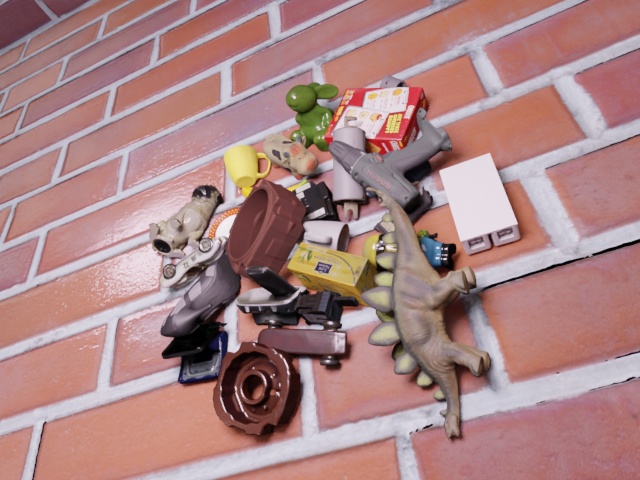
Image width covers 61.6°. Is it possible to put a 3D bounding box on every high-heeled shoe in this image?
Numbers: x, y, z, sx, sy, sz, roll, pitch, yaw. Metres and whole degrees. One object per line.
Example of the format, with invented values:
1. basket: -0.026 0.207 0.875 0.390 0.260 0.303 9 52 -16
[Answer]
1. high-heeled shoe: -0.271 0.127 1.228 0.145 0.086 0.249 -30 18 22

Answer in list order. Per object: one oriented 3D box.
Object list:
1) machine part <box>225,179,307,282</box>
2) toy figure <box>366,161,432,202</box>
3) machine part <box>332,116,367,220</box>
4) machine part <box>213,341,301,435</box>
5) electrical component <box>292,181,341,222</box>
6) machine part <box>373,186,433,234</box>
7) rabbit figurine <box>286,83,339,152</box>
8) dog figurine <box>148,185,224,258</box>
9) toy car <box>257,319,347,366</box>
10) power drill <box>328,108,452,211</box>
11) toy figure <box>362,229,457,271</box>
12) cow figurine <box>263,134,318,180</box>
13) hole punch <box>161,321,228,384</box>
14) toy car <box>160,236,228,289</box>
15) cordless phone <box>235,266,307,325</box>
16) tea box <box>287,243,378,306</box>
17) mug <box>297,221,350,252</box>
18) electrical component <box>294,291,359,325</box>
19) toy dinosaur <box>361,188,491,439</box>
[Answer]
1. machine part: -0.127 -0.022 1.199 0.201 0.087 0.202 -59 27 12
2. toy figure: 0.172 -0.138 1.199 0.154 0.057 0.064 -27 71 5
3. machine part: 0.067 -0.166 1.226 0.079 0.079 0.243 -4 81 27
4. machine part: -0.120 0.283 1.034 0.179 0.056 0.179 -8 71 25
5. electrical component: -0.021 -0.074 1.262 0.115 0.058 0.134 -23 49 11
6. machine part: 0.185 -0.054 1.148 0.139 0.039 0.084 -43 40 -2
7. rabbit figurine: -0.016 -0.331 1.367 0.121 0.170 0.159 23 71 38
8. dog figurine: -0.354 -0.056 1.422 0.172 0.121 0.191 -11 36 26
9. toy car: -0.035 0.204 1.071 0.202 0.053 0.089 -4 71 26
10. power drill: 0.158 -0.187 1.142 0.207 0.086 0.232 -37 67 -9
11. toy figure: 0.172 0.023 1.062 0.180 0.089 0.082 1 55 32
12. cow figurine: -0.073 -0.215 1.345 0.085 0.127 0.195 -49 46 -6
13. hole punch: -0.261 0.242 1.161 0.142 0.092 0.116 -17 21 21
14. toy car: -0.299 0.054 1.300 0.202 0.073 0.056 -34 74 13
15. cordless phone: -0.123 0.104 1.105 0.147 0.184 0.089 -4 60 27
16. tea box: 0.031 0.070 1.102 0.170 0.098 0.068 11 63 36
17. mug: -0.002 -0.003 1.158 0.107 0.109 0.080 10 99 22
18. electrical component: 0.016 0.139 1.078 0.119 0.074 0.048 1 57 26
19. toy dinosaur: 0.176 0.105 0.955 0.199 0.105 0.471 -15 68 24
